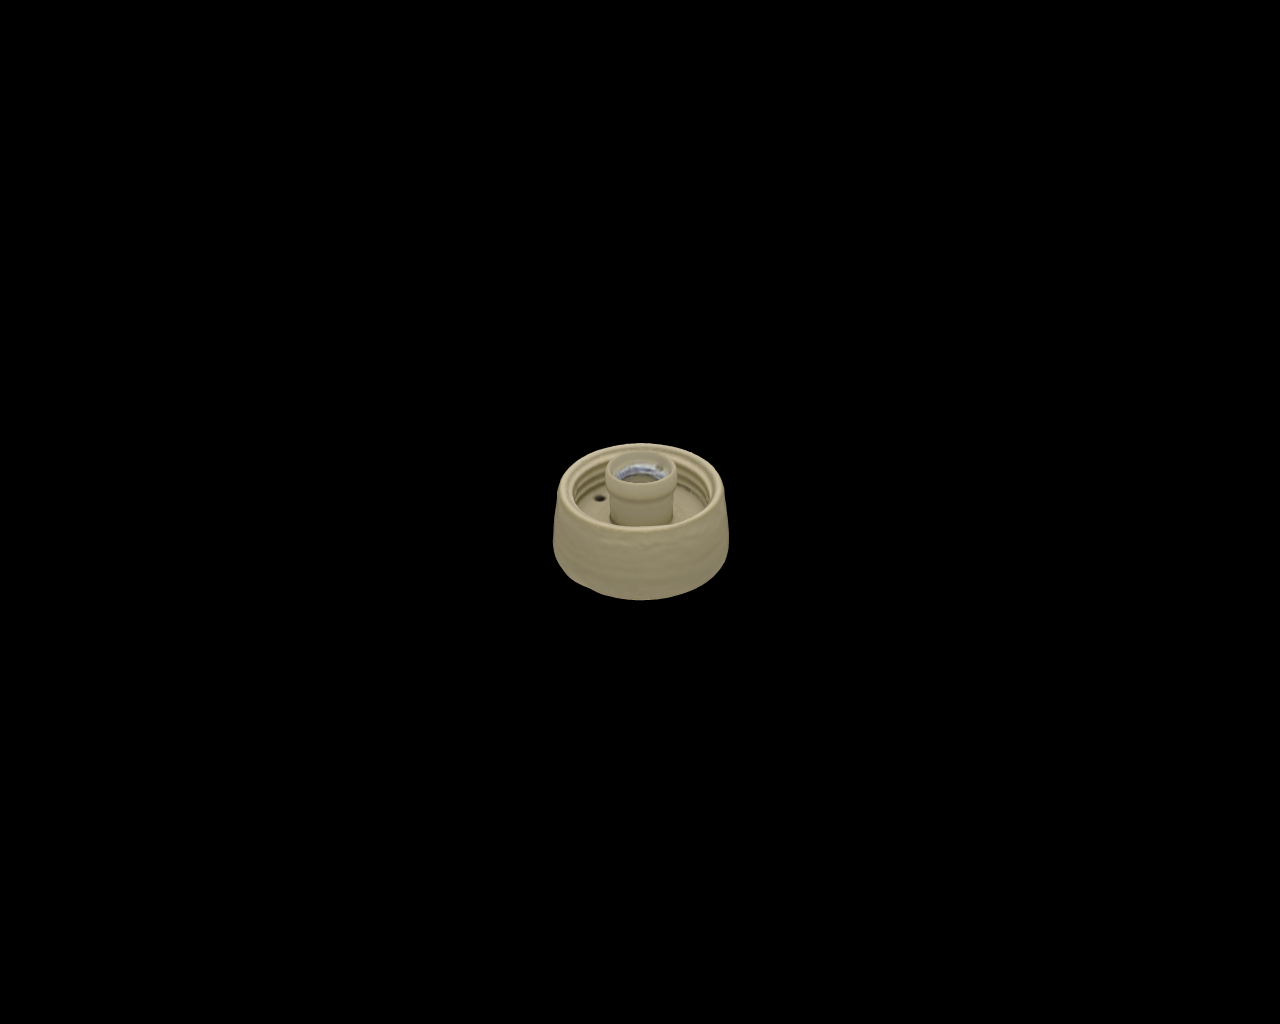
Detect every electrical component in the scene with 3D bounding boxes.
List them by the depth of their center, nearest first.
[{"bbox_3d":[0.001,-0.003,0.650,0.108,0.060,0.108,0,34,0],"label":"electrical component"}]
